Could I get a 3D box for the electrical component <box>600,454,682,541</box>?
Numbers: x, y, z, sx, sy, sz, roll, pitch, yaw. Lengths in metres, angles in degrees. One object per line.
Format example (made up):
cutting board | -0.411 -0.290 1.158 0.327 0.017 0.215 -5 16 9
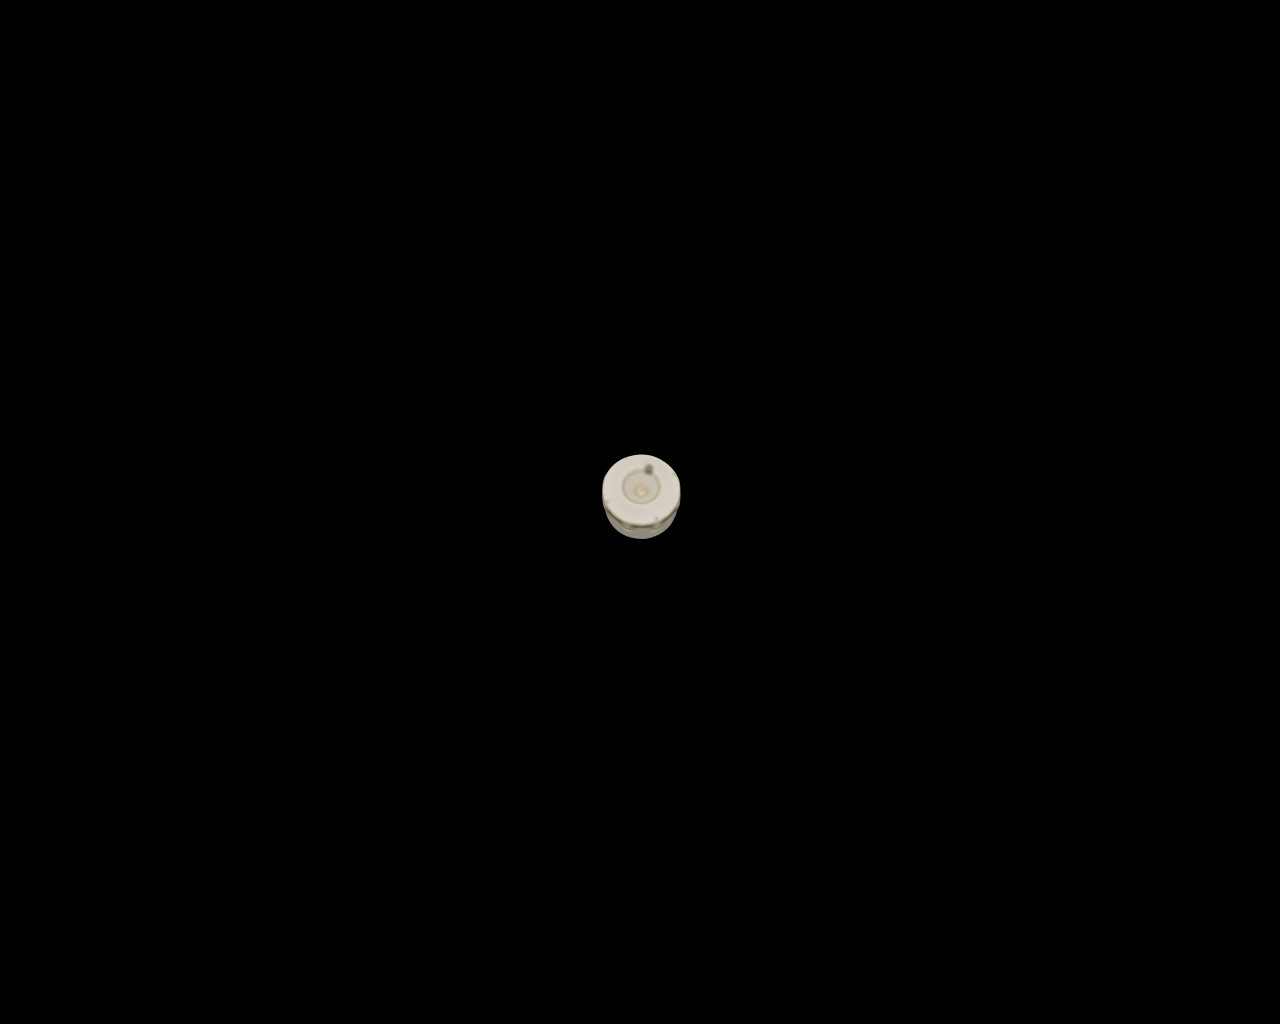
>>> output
electrical component | 0.001 -0.003 0.650 0.048 0.048 0.062 0 -24 0
